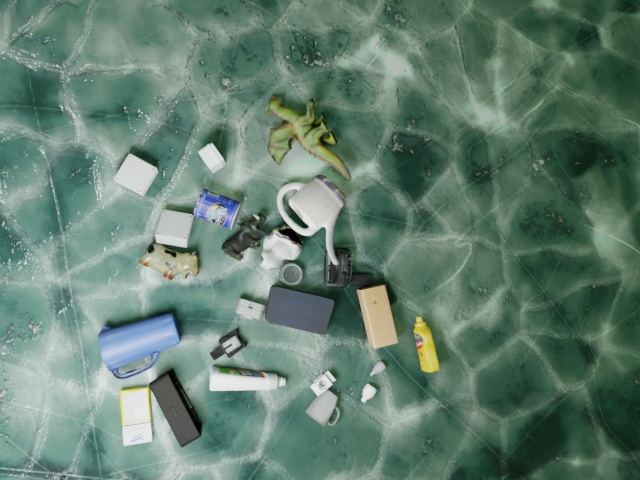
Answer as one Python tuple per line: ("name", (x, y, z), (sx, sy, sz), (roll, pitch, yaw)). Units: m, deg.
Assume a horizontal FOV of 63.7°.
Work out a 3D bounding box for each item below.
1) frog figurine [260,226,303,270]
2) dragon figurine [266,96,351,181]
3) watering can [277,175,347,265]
("frog figurine", (-0.140, 0.035, 1.822), (0.137, 0.125, 0.156), (21, 119, -20))
("dragon figurine", (-0.071, -0.359, 1.886), (0.242, 0.122, 0.412), (-25, 85, 7))
("watering can", (0.006, -0.092, 1.828), (0.226, 0.102, 0.350), (-41, 75, -11))
